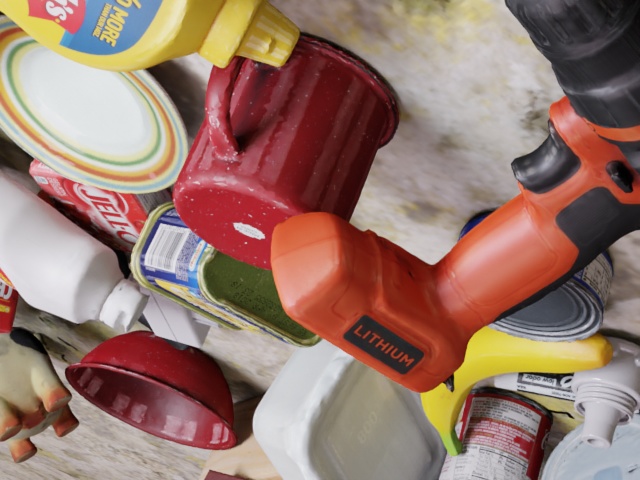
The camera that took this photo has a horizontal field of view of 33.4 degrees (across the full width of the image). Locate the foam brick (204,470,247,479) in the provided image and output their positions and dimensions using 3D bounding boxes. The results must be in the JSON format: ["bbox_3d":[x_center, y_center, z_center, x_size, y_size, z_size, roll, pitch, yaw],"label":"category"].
[{"bbox_3d":[-0.061,0.229,0.873,0.078,0.051,0.053,9,151,26],"label":"foam brick"}]

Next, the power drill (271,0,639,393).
[{"bbox_3d":[0.073,-0.019,0.416,0.188,0.057,0.184,-32,133,27],"label":"power drill"}]

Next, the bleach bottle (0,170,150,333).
[{"bbox_3d":[-0.220,-0.020,0.666,0.251,0.068,0.103,31,157,2],"label":"bleach bottle"}]

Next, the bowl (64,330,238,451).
[{"bbox_3d":[-0.138,0.125,0.933,0.162,0.055,0.162,18,154,9],"label":"bowl"}]

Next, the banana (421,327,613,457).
[{"bbox_3d":[0.108,0.080,0.672,0.069,0.037,0.198,40,148,2],"label":"banana"}]

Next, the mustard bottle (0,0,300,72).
[{"bbox_3d":[-0.095,-0.120,0.419,0.191,0.058,0.096,26,122,-12],"label":"mustard bottle"}]

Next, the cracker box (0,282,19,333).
[{"bbox_3d":[-0.372,0.033,0.872,0.214,0.072,0.163,-7,160,42],"label":"cracker box"}]

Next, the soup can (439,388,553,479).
[{"bbox_3d":[0.122,0.166,0.763,0.068,0.102,0.068,17,153,9],"label":"soup can"}]

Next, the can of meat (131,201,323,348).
[{"bbox_3d":[-0.048,0.021,0.637,0.102,0.057,0.084,31,168,-33],"label":"can of meat"}]

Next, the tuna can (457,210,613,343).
[{"bbox_3d":[0.112,0.020,0.571,0.086,0.033,0.086,17,154,9],"label":"tuna can"}]

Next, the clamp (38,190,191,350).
[{"bbox_3d":[-0.175,0.024,0.791,0.120,0.039,0.171,-1,140,30],"label":"clamp"}]

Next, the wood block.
[{"bbox_3d":[-0.017,0.188,0.923,0.090,0.090,0.206,31,153,-17],"label":"wood block"}]

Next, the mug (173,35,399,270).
[{"bbox_3d":[-0.022,-0.044,0.496,0.093,0.081,0.117,9,152,24],"label":"mug"}]

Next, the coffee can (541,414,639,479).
[{"bbox_3d":[0.231,0.196,0.735,0.103,0.102,0.140,-8,142,45],"label":"coffee can"}]

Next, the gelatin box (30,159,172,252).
[{"bbox_3d":[-0.131,-0.024,0.674,0.073,0.030,0.089,11,152,20],"label":"gelatin box"}]

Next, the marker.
[{"bbox_3d":[0.173,0.097,0.686,0.121,0.020,0.020,9,151,22],"label":"marker"}]
